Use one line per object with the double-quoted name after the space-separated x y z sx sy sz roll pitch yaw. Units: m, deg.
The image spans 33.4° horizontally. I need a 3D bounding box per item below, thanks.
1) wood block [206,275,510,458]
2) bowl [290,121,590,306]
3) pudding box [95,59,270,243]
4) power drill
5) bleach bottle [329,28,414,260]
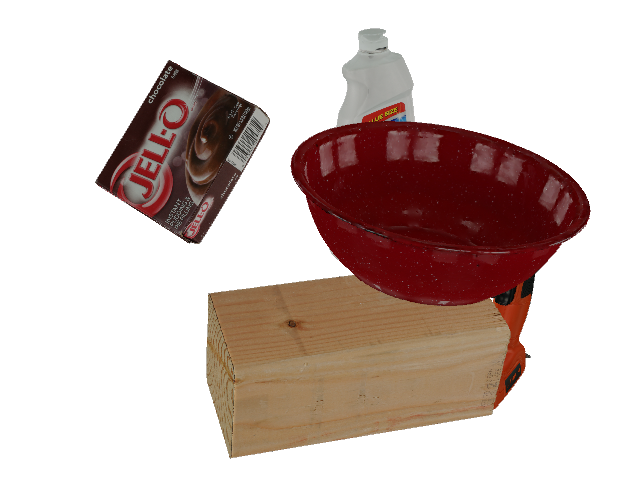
0.024 0.086 0.801 0.205 0.090 0.091 -6 36 -15 "wood block"
0.061 -0.010 0.585 0.162 0.055 0.162 6 27 -3 "bowl"
-0.103 -0.067 0.805 0.090 0.113 0.039 30 -4 24 "pudding box"
0.173 0.065 1.017 0.057 0.188 0.184 23 30 22 "power drill"
0.054 -0.104 1.171 0.102 0.251 0.068 -9 25 -10 "bleach bottle"
